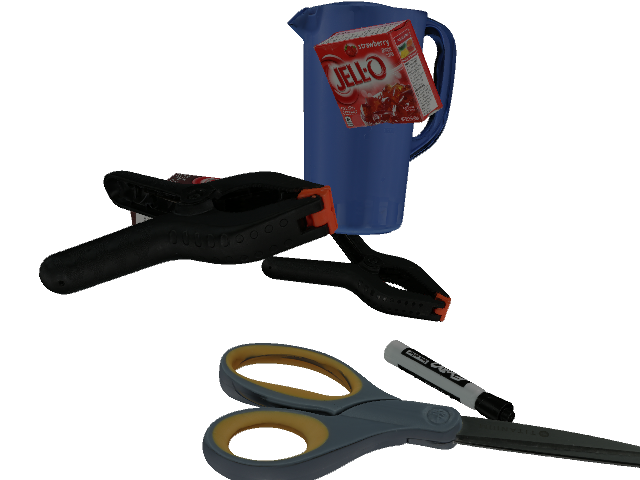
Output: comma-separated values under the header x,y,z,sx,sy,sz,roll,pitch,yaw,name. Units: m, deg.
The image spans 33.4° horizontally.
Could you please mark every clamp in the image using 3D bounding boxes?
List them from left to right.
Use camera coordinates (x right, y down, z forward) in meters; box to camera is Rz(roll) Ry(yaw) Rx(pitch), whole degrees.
x,y,z,sx,sy,sz,roll,pitch,yaw,name
-0.079,-0.007,0.628,0.172,0.039,0.120,-1,38,24,clamp
0.046,0.040,1.224,0.210,0.036,0.164,30,37,22,clamp

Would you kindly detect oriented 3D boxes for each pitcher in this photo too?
x,y,z,sx,sy,sz,roll,pitch,yaw,name
0.052,-0.133,1.152,0.149,0.243,0.144,7,11,26,pitcher

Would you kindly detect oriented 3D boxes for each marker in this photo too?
x,y,z,sx,sy,sz,roll,pitch,yaw,name
0.096,0.107,0.801,0.020,0.020,0.121,0,19,-44,marker

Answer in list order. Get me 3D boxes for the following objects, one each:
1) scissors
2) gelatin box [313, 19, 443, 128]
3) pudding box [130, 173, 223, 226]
x,y,z,sx,sy,sz,roll,pitch,yaw,name
0.037,0.090,0.461,0.202,0.016,0.096,15,34,23,scissors
0.043,-0.126,0.822,0.030,0.073,0.089,-38,25,-33,gelatin box
-0.102,-0.023,0.925,0.090,0.039,0.113,6,23,12,pudding box
